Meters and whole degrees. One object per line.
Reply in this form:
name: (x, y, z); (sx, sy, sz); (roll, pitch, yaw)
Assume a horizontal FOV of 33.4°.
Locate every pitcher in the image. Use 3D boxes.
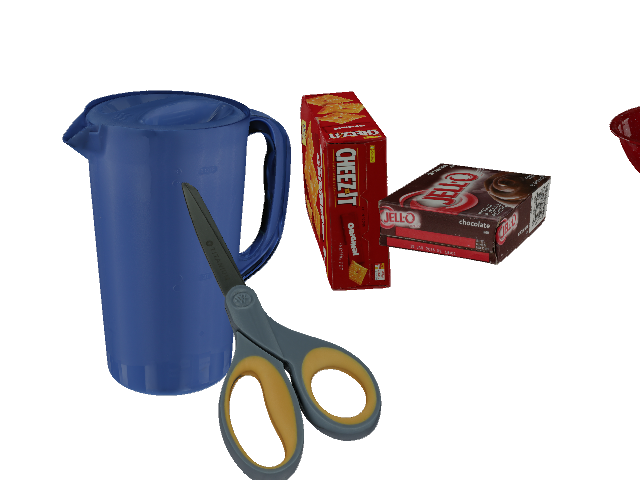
pitcher: (-0.117, 0.000, 0.896); (0.149, 0.243, 0.144); (9, 22, 17)

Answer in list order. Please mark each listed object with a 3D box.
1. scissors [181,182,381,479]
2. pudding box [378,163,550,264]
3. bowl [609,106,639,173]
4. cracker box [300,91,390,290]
scissors: (-0.024, 0.041, 0.601); (0.096, 0.202, 0.016); (-4, -37, -8)
pudding box: (0.105, -0.022, 0.767); (0.090, 0.039, 0.113); (10, 21, 28)
bowl: (0.346, -0.082, 0.971); (0.162, 0.055, 0.162); (-5, 22, 2)
cracker box: (0.025, -0.060, 1.173); (0.072, 0.164, 0.214); (-5, 21, -5)
